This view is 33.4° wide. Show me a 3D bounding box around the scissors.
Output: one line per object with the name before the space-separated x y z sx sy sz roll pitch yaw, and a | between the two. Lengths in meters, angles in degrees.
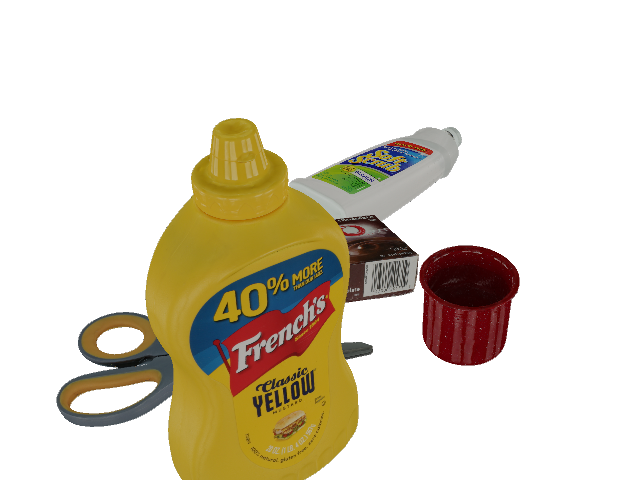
scissors | -0.075 0.068 0.701 0.201 0.016 0.096 -17 45 -7

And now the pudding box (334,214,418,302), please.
pudding box | 0.010 0.015 0.859 0.113 0.039 0.090 -5 25 -20

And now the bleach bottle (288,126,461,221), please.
bleach bottle | 0.081 -0.083 1.319 0.103 0.068 0.250 27 45 35

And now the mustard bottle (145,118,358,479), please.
mustard bottle | -0.031 0.031 0.491 0.096 0.192 0.058 -21 39 -23

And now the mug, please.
mug | 0.136 0.057 1.025 0.093 0.081 0.117 -9 40 -9
